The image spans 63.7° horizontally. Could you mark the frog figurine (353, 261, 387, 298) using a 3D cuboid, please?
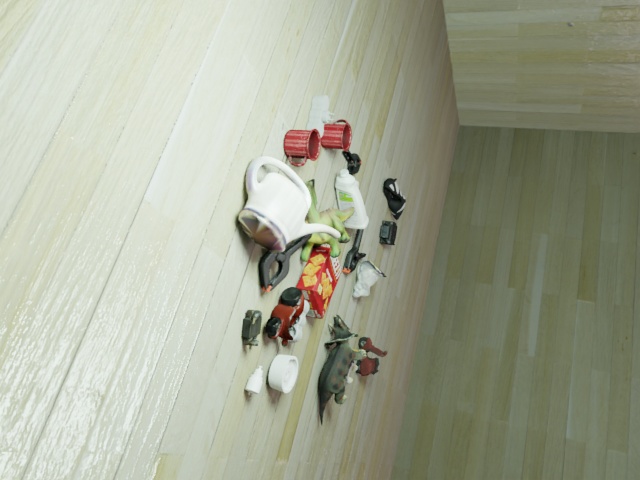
[{"bbox_3d":[0.189,0.172,2.200,0.159,0.124,0.136,-45,164,2],"label":"frog figurine"}]

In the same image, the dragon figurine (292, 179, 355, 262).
[{"bbox_3d":[0.005,-0.083,1.655,0.419,0.122,0.238,-56,137,-48],"label":"dragon figurine"}]

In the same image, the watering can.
[{"bbox_3d":[-0.081,-0.058,1.348,0.343,0.103,0.229,47,53,-26],"label":"watering can"}]
